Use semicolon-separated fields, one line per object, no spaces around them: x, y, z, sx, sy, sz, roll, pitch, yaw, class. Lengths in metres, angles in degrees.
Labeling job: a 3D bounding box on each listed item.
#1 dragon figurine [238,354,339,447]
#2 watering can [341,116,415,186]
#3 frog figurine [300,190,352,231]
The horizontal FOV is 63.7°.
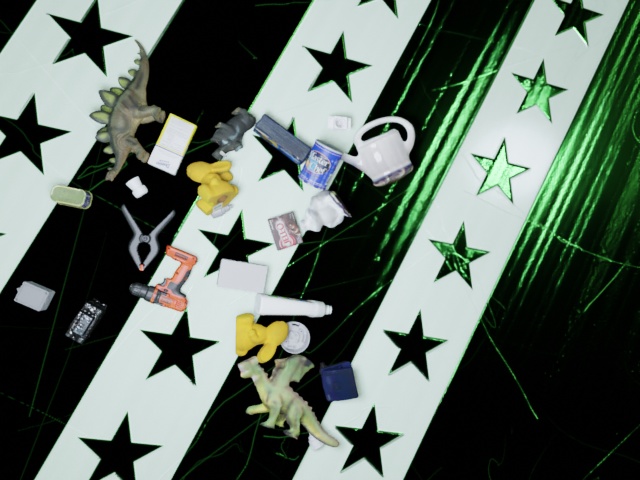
-0.090;0.501;1.686;0.409;0.121;0.246;23;75;-13;dragon figurine
0.179;-0.286;1.784;0.347;0.104;0.223;-25;95;1;watering can
0.005;-0.087;1.731;0.158;0.125;0.135;-35;135;11;frog figurine
